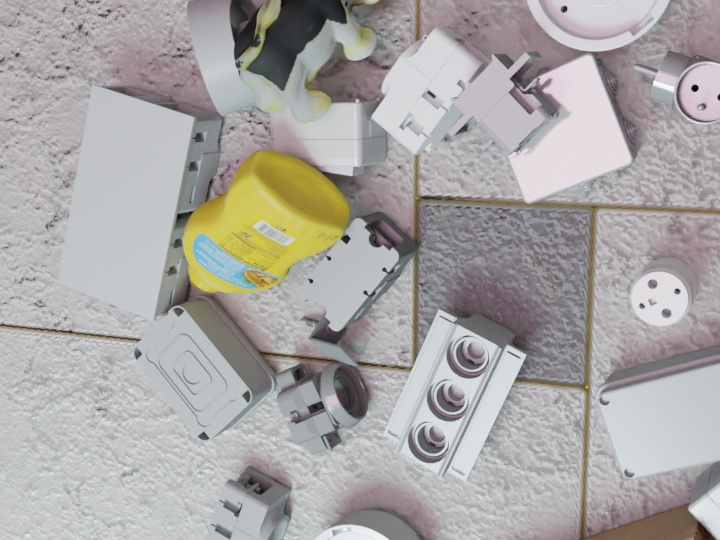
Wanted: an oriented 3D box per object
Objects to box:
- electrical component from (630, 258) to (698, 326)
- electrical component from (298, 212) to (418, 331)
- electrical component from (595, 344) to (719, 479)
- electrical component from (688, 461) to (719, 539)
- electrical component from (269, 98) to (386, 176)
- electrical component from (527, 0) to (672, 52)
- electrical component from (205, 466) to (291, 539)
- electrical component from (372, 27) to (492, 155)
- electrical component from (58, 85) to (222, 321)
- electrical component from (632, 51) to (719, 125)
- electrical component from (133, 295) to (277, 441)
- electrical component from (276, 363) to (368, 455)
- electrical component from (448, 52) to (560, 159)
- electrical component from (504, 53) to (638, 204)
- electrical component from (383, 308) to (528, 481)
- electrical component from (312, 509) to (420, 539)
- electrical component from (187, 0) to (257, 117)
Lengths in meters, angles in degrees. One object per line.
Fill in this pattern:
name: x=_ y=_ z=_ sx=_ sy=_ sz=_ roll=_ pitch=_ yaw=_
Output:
electrical component: x=0.230 y=0.017 z=0.813 sx=0.045 sy=0.055 sz=0.045 roll=4 pitch=101 yaw=22
electrical component: x=0.000 y=0.000 z=0.905 sx=0.050 sy=0.056 sz=0.089 roll=43 pitch=112 yaw=10
electrical component: x=0.246 y=0.108 z=0.822 sx=0.113 sy=0.057 sz=0.078 roll=-19 pitch=92 yaw=24
electrical component: x=0.294 y=0.163 z=0.807 sx=0.047 sy=0.066 sz=0.076 roll=47 pitch=113 yaw=8
electrical component: x=-0.032 y=-0.111 z=0.895 sx=0.096 sy=0.062 sz=0.061 roll=3 pitch=101 yaw=22
electrical component: x=0.180 y=-0.215 z=0.789 sx=0.108 sy=0.060 sz=0.108 roll=4 pitch=101 yaw=22
electrical component: x=-0.103 y=0.238 z=0.993 sx=0.056 sy=0.050 sz=0.089 roll=26 pitch=108 yaw=17
electrical component: x=0.056 y=-0.145 z=0.859 sx=0.056 sy=0.050 sz=0.089 roll=41 pitch=112 yaw=11
electrical component: x=-0.197 y=-0.063 z=0.973 sx=0.105 sy=0.060 sz=0.186 roll=20 pitch=106 yaw=18
electrical component: x=0.235 y=-0.134 z=0.772 sx=0.079 sy=0.077 sz=0.043 roll=24 pitch=108 yaw=17
electrical component: x=-0.139 y=0.088 z=0.977 sx=0.078 sy=0.057 sz=0.113 roll=-43 pitch=82 yaw=23
electrical component: x=-0.030 y=0.115 z=0.938 sx=0.057 sy=0.058 sz=0.078 roll=-25 pitch=89 yaw=27
electrical component: x=0.108 y=-0.121 z=0.792 sx=0.063 sy=0.042 sz=0.081 roll=47 pitch=113 yaw=5
electrical component: x=0.157 y=-0.108 z=0.825 sx=0.100 sy=0.048 sz=0.099 roll=-21 pitch=91 yaw=24
electrical component: x=0.081 y=0.100 z=0.886 sx=0.079 sy=0.063 sz=0.121 roll=28 pitch=109 yaw=16
electrical component: x=0.009 y=0.264 z=0.946 sx=0.108 sy=0.060 sz=0.108 roll=4 pitch=101 yaw=22
electrical component: x=-0.111 y=-0.181 z=0.899 sx=0.064 sy=0.099 sz=0.099 roll=-13 pitch=94 yaw=18
